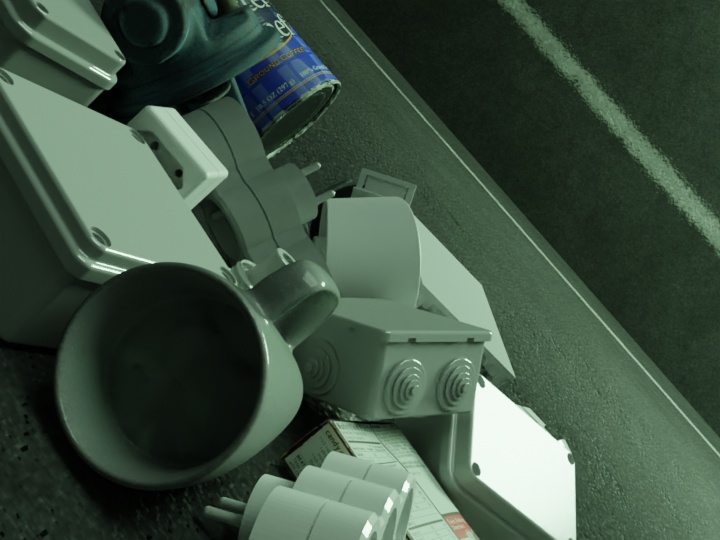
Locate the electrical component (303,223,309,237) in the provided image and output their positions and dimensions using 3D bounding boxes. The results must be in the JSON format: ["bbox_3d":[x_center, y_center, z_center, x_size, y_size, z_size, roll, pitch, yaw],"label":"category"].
[{"bbox_3d":[-0.055,-0.016,0.695,0.045,0.045,0.055,44,13,-19],"label":"electrical component"}]

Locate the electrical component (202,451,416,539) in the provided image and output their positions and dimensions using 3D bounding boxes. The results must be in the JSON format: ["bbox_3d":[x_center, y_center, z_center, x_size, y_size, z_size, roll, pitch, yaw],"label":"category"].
[{"bbox_3d":[-0.026,0.104,0.431,0.074,0.052,0.138,13,2,12],"label":"electrical component"}]

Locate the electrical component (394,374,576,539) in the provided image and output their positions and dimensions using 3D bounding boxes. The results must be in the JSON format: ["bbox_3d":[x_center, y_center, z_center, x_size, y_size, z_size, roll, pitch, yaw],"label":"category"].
[{"bbox_3d":[0.075,0.122,0.637,0.113,0.057,0.078,41,39,-31],"label":"electrical component"}]

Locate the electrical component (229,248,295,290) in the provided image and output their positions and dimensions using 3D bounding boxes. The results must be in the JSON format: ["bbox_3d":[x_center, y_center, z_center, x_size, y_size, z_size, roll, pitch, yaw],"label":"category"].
[{"bbox_3d":[-0.059,0.015,0.555,0.048,0.062,0.048,45,13,-14],"label":"electrical component"}]

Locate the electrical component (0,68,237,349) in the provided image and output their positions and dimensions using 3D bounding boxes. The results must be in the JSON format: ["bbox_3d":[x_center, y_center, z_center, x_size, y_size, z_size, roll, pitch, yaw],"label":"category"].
[{"bbox_3d":[-0.122,-0.020,0.463,0.108,0.056,0.109,54,14,23],"label":"electrical component"}]

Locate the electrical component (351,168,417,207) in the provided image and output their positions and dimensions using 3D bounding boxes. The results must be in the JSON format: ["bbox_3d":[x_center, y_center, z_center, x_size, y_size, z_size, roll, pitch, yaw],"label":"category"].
[{"bbox_3d":[0.009,-0.028,0.784,0.042,0.081,0.064,19,-5,5],"label":"electrical component"}]

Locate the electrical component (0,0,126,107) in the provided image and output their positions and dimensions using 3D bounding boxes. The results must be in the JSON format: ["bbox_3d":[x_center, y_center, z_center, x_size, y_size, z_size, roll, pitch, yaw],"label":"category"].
[{"bbox_3d":[-0.188,-0.139,0.587,0.113,0.057,0.078,56,15,28],"label":"electrical component"}]

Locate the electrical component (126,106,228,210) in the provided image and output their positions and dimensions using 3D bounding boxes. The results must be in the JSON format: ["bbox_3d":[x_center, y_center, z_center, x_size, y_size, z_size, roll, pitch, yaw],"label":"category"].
[{"bbox_3d":[-0.107,-0.047,0.568,0.047,0.066,0.077,49,11,1],"label":"electrical component"}]

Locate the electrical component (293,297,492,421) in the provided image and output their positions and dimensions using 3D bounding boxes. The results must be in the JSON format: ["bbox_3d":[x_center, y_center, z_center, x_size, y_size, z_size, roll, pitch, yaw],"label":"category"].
[{"bbox_3d":[0.009,0.047,0.591,0.100,0.048,0.100,3,8,-44],"label":"electrical component"}]

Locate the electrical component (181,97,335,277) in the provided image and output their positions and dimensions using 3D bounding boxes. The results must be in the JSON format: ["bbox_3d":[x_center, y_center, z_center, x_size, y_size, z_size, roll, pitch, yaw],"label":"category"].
[{"bbox_3d":[-0.050,-0.039,0.635,0.138,0.074,0.052,63,-22,-2],"label":"electrical component"}]

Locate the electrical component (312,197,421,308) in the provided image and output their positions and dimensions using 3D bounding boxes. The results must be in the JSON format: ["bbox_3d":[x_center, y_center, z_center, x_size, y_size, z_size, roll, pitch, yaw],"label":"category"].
[{"bbox_3d":[0.000,0.000,0.701,0.064,0.099,0.099,4,23,-6],"label":"electrical component"}]

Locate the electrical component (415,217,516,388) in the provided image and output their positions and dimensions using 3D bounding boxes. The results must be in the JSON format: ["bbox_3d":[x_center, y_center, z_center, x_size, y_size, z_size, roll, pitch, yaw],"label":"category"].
[{"bbox_3d":[0.056,0.031,0.886,0.105,0.060,0.186,45,14,-16],"label":"electrical component"}]

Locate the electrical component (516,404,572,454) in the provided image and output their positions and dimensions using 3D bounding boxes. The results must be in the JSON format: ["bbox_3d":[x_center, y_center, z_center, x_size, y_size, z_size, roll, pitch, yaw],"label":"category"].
[{"bbox_3d":[0.136,0.142,0.865,0.055,0.048,0.066,47,11,27],"label":"electrical component"}]
